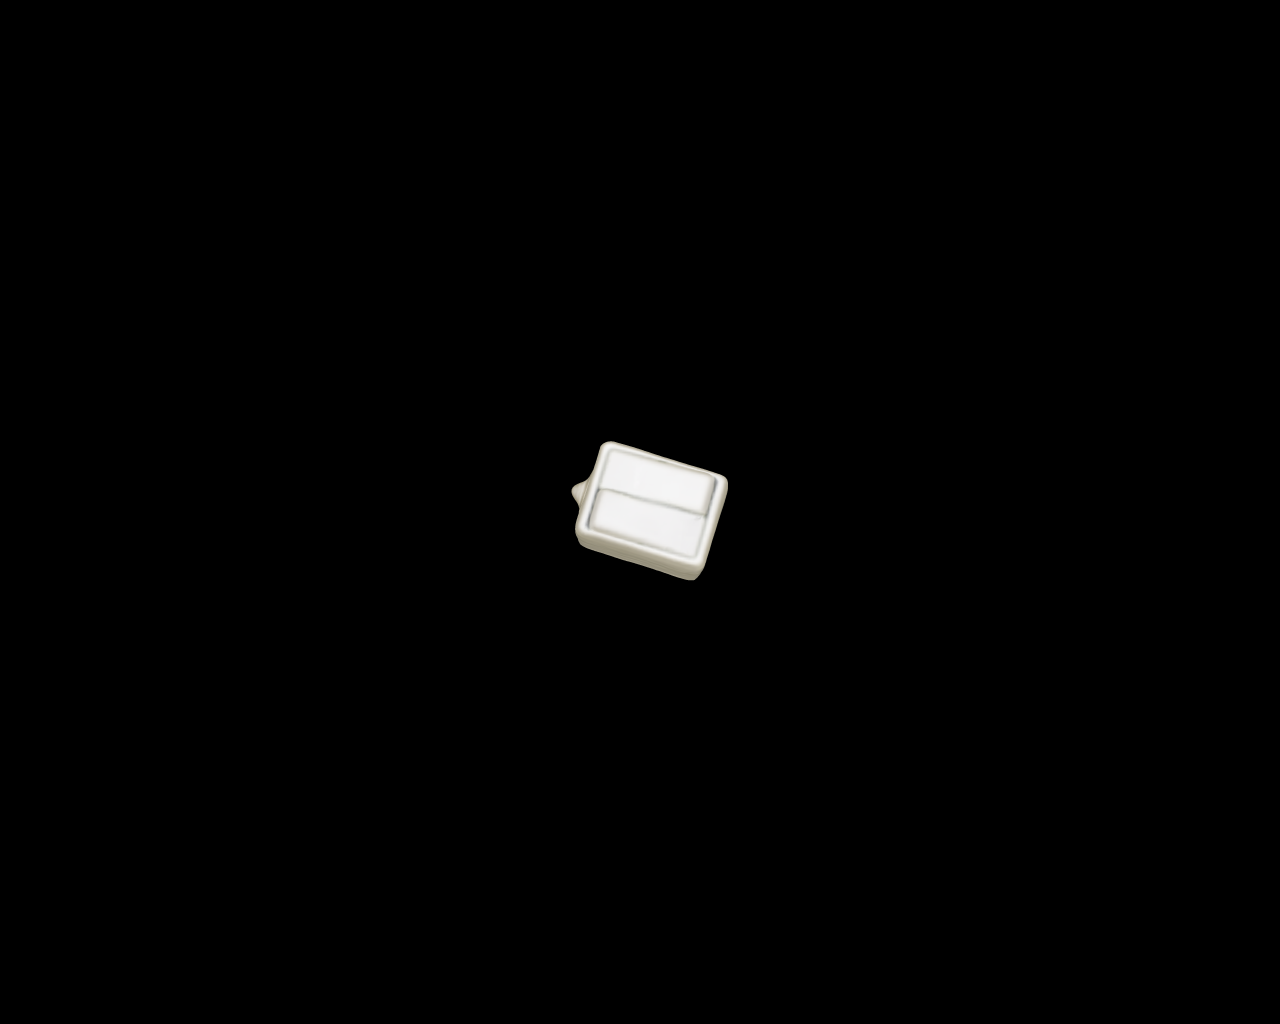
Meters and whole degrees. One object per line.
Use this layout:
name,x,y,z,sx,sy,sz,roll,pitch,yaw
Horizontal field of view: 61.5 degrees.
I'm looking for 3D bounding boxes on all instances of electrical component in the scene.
electrical component,0.001,-0.003,0.650,0.096,0.062,0.061,18,-11,4
